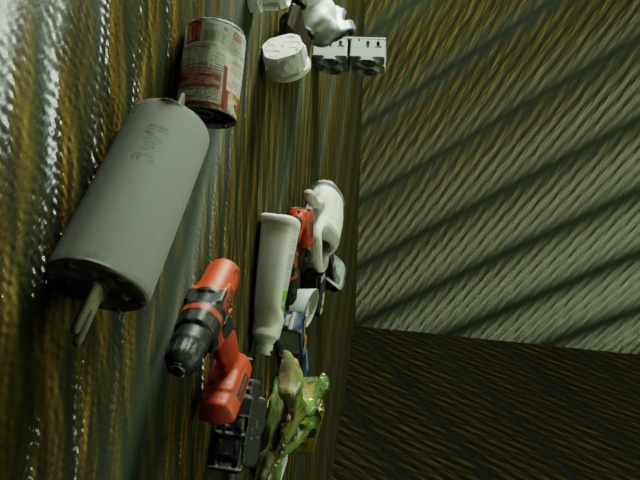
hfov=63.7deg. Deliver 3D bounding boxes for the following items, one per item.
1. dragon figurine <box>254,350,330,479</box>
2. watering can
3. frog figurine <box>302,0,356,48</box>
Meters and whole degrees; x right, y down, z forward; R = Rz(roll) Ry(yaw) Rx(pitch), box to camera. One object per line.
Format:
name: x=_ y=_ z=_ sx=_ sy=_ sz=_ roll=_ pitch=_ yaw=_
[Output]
dragon figurine: x=-0.085 y=0.379 z=0.937 sx=0.122 sy=0.406 sz=0.245 roll=16 pitch=13 yaw=11
watering can: x=0.004 y=-0.067 z=1.338 sx=0.104 sy=0.230 sz=0.339 roll=3 pitch=-40 yaw=8
frog figurine: x=-0.015 y=-0.496 z=1.101 sx=0.121 sy=0.140 sz=0.158 roll=-24 pitch=-36 yaw=34
